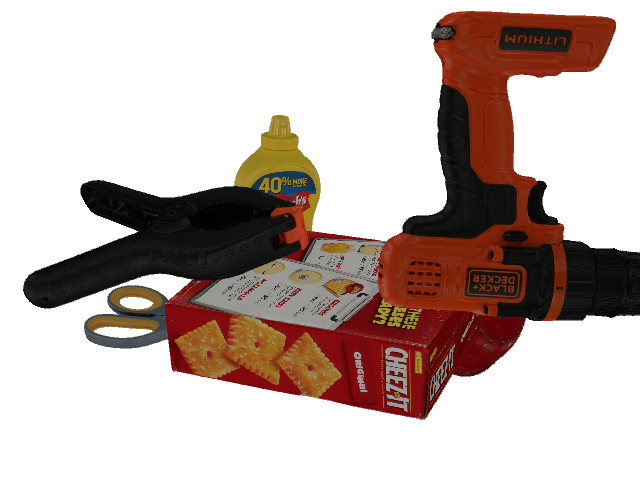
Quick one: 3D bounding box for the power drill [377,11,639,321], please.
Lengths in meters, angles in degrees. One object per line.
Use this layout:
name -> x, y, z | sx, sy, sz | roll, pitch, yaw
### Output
power drill -> 0.132, -0.043, 0.651 | 0.184, 0.188, 0.057 | 3, 8, -6

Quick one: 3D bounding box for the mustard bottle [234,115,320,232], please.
mustard bottle -> -0.048, -0.042, 1.176 | 0.096, 0.192, 0.058 | -4, 19, -20

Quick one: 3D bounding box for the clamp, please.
clamp -> -0.097, 0.002, 0.658 | 0.172, 0.039, 0.120 | 0, 42, 21

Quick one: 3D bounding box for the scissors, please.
scissors -> -0.120, 0.073, 1.009 | 0.201, 0.016, 0.096 | -1, 33, -8

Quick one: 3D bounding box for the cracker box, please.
cracker box -> 0.009, 0.059, 0.855 | 0.214, 0.072, 0.164 | 8, 26, 22

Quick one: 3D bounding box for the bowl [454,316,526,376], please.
bowl -> 0.174, 0.066, 1.152 | 0.161, 0.162, 0.055 | 0, -6, -40
